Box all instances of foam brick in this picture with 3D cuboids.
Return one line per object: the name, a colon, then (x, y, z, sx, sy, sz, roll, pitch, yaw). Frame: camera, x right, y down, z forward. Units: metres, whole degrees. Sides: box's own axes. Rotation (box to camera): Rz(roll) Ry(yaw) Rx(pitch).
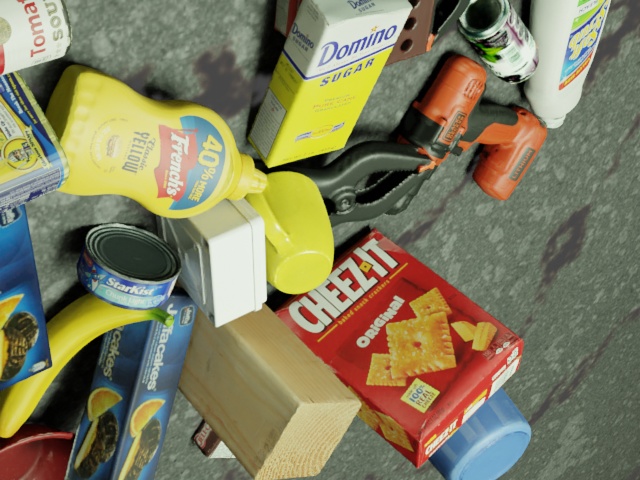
foam brick: (0.066, -0.207, 0.968, 0.052, 0.051, 0.078, -22, 138, -29)

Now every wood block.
wood block: (-0.070, 0.123, 1.010, 0.090, 0.206, 0.090, 9, 117, -49)

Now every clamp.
clamp: (0.011, -0.050, 1.045, 0.210, 0.036, 0.164, -26, 140, -4)
clamp: (0.120, -0.258, 0.985, 0.120, 0.039, 0.172, 7, 119, -47)

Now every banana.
banana: (-0.223, 0.097, 0.947, 0.198, 0.070, 0.037, -35, 146, 11)

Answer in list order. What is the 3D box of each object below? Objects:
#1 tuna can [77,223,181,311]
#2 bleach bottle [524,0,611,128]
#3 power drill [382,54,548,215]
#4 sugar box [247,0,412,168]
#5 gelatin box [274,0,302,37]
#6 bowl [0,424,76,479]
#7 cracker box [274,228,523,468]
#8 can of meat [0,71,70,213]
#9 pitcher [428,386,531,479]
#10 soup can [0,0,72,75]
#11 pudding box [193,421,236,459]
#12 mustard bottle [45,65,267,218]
tuna can: (-0.166, 0.023, 0.923, 0.085, 0.086, 0.034, -3, 127, -44)
bleach bottle: (0.267, -0.225, 1.147, 0.102, 0.068, 0.251, -38, 147, -24)
power drill: (0.155, -0.096, 1.157, 0.187, 0.057, 0.184, 11, 115, -50)
sugar box: (0.006, -0.143, 0.934, 0.093, 0.048, 0.176, -19, 154, -33)
gelatin box: (0.005, -0.217, 0.916, 0.089, 0.030, 0.073, -20, 135, -32)
bowl: (-0.293, 0.228, 1.012, 0.161, 0.055, 0.162, -27, 139, -26)
cracker box: (0.079, 0.106, 1.118, 0.164, 0.214, 0.072, -39, 151, -24)
can of meat: (-0.238, -0.067, 0.753, 0.083, 0.102, 0.058, -28, 175, -29)
pitcher: (0.118, 0.160, 1.204, 0.149, 0.243, 0.145, -28, 143, -14)
soup can: (-0.228, -0.142, 0.719, 0.102, 0.069, 0.068, -25, 138, -29)
pudding box: (-0.079, 0.198, 1.216, 0.089, 0.039, 0.113, 16, 114, -52)
mustard bottle: (-0.126, -0.068, 0.859, 0.191, 0.058, 0.096, 15, 100, -34)
